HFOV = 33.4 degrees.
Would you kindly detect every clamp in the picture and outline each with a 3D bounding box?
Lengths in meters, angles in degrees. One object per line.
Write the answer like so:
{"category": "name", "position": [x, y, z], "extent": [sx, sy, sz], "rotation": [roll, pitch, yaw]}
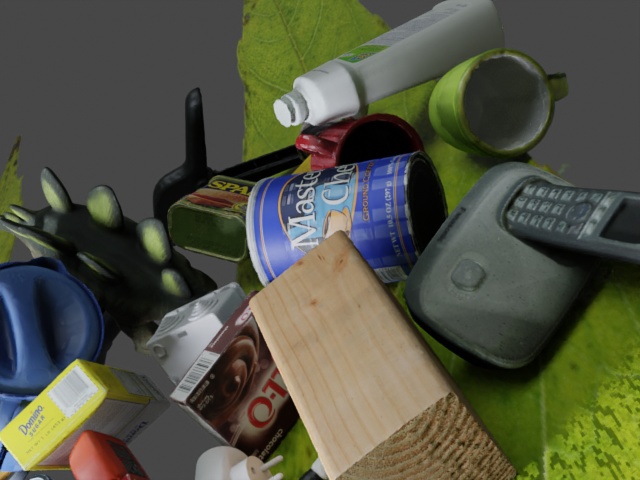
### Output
{"category": "clamp", "position": [-0.119, -0.067, 1.226], "extent": [0.210, 0.164, 0.036], "rotation": [-55, 32, 30]}
{"category": "clamp", "position": [-0.250, 0.114, 1.191], "extent": [0.120, 0.039, 0.171], "rotation": [-17, 35, 42]}

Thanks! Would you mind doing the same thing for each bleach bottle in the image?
{"category": "bleach bottle", "position": [0.061, -0.170, 1.057], "extent": [0.250, 0.068, 0.103], "rotation": [-27, 17, -26]}

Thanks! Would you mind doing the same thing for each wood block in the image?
{"category": "wood block", "position": [0.034, 0.093, 0.715], "extent": [0.090, 0.090, 0.206], "rotation": [-38, 33, 3]}

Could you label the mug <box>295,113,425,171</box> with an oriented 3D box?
{"category": "mug", "position": [0.031, -0.076, 1.007], "extent": [0.082, 0.117, 0.093], "rotation": [15, 91, 67]}

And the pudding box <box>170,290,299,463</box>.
{"category": "pudding box", "position": [-0.051, 0.110, 0.848], "extent": [0.113, 0.090, 0.039], "rotation": [-51, 25, -17]}

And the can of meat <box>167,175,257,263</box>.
{"category": "can of meat", "position": [-0.093, -0.021, 1.092], "extent": [0.102, 0.057, 0.083], "rotation": [13, 27, 24]}

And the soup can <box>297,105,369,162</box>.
{"category": "soup can", "position": [0.016, -0.126, 1.156], "extent": [0.069, 0.068, 0.102], "rotation": [-29, 27, 27]}

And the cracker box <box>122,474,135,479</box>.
{"category": "cracker box", "position": [-0.156, 0.285, 0.741], "extent": [0.164, 0.072, 0.214], "rotation": [-42, 24, -3]}

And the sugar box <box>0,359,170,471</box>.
{"category": "sugar box", "position": [-0.200, 0.155, 0.930], "extent": [0.093, 0.048, 0.176], "rotation": [-43, -12, -2]}

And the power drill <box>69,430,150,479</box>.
{"category": "power drill", "position": [-0.237, 0.233, 0.862], "extent": [0.187, 0.057, 0.184], "rotation": [-37, -17, -3]}

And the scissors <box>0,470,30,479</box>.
{"category": "scissors", "position": [-0.362, 0.290, 1.098], "extent": [0.096, 0.016, 0.201], "rotation": [-16, 35, 44]}

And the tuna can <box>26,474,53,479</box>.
{"category": "tuna can", "position": [-0.271, 0.261, 0.991], "extent": [0.086, 0.033, 0.086], "rotation": [-33, 26, 19]}

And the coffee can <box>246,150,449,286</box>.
{"category": "coffee can", "position": [0.025, -0.011, 0.875], "extent": [0.140, 0.102, 0.102], "rotation": [-9, 37, 23]}

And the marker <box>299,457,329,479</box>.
{"category": "marker", "position": [0.020, 0.145, 0.770], "extent": [0.121, 0.020, 0.020], "rotation": [-47, 25, -10]}

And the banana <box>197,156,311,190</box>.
{"category": "banana", "position": [-0.056, -0.045, 1.140], "extent": [0.198, 0.069, 0.037], "rotation": [-16, 3, 33]}

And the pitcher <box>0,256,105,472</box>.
{"category": "pitcher", "position": [-0.290, 0.141, 1.011], "extent": [0.149, 0.145, 0.243], "rotation": [-28, -19, -31]}
